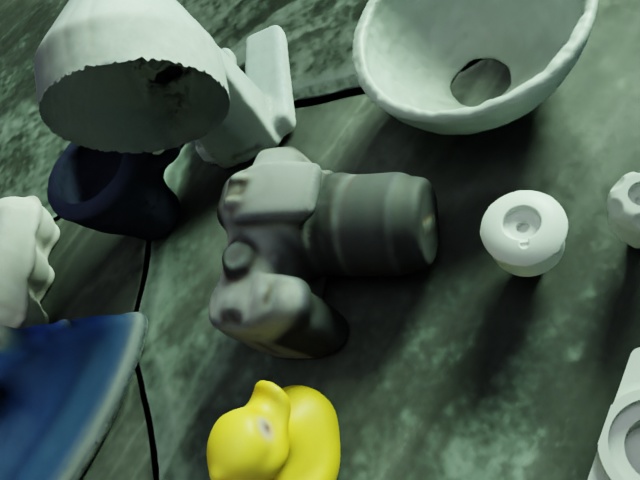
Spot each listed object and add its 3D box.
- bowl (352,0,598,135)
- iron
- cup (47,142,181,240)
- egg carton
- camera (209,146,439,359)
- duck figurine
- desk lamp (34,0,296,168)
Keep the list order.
[{"bbox_3d":[0.112,-0.139,0.418,0.167,0.075,0.167,-11,62,21],"label":"bowl"},{"bbox_3d":[-0.254,0.138,0.420,0.118,0.142,0.258,33,83,34],"label":"iron"},{"bbox_3d":[-0.154,-0.046,0.490,0.117,0.095,0.091,-24,58,14],"label":"cup"},{"bbox_3d":[-0.306,0.033,0.541,0.107,0.070,0.150,-19,59,17],"label":"egg carton"},{"bbox_3d":[0.004,0.001,0.386,0.136,0.101,0.143,-1,65,26],"label":"camera"},{"bbox_3d":[-0.038,0.135,0.349,0.077,0.086,0.105,14,72,31],"label":"duck figurine"},{"bbox_3d":[-0.112,-0.142,0.444,0.117,0.214,0.203,-17,59,18],"label":"desk lamp"}]
